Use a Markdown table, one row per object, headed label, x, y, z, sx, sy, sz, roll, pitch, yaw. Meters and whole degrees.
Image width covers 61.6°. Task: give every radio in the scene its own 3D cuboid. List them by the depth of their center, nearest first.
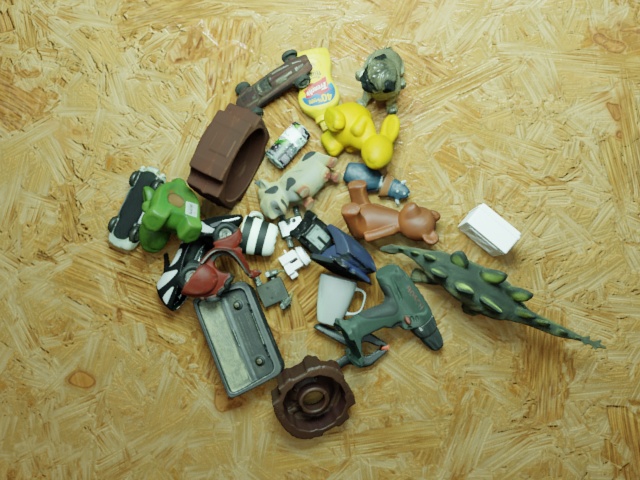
| label | x | y | z | sx | sy | sz | roll | pitch | yaw |
| --- | --- | --- | --- | --- | --- | --- | --- | --- | --- |
| radio | -0.174 | 0.211 | 1.176 | 0.131 | 0.073 | 0.229 | -23 | 83 | -2 |

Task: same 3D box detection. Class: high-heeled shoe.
| label | x | y | z | sx | sy | sz | roll | pitch | yaw |
| --- | --- | --- | --- | --- | --- | --- | --- | --- | --- |
| high-heeled shoe | -0.261 | 0.048 | 1.180 | 0.249 | 0.086 | 0.145 | -29 | 61 | 18 |

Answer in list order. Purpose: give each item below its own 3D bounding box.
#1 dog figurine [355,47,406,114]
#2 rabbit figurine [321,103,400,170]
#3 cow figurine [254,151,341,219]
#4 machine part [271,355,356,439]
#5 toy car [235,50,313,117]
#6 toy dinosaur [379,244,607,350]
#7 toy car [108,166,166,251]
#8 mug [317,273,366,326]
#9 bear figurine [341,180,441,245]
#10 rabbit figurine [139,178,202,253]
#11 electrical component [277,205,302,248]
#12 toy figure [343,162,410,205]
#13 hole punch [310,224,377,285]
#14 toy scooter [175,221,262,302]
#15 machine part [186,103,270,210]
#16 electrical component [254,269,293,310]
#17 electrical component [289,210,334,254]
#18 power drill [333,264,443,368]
| label | x | y | z | sx | sy | sz | roll | pitch | yaw |
| --- | --- | --- | --- | --- | --- | --- | --- | --- | --- |
| dog figurine | 0.143 | -0.381 | 1.187 | 0.121 | 0.190 | 0.172 | 0 | 81 | 1 |
| rabbit figurine | 0.104 | -0.219 | 1.199 | 0.162 | 0.121 | 0.173 | -17 | 51 | -30 |
| cow figurine | -0.060 | -0.124 | 1.204 | 0.127 | 0.085 | 0.195 | 33 | 71 | 36 |
| machine part | -0.016 | 0.331 | 1.136 | 0.179 | 0.056 | 0.179 | -4 | 108 | -12 |
| toy car | -0.110 | -0.356 | 1.233 | 0.202 | 0.053 | 0.089 | -28 | 76 | 20 |
| toy dinosaur | 0.343 | 0.109 | 1.116 | 0.472 | 0.198 | 0.105 | 24 | 87 | 6 |
| toy car | -0.418 | -0.075 | 1.230 | 0.074 | 0.056 | 0.201 | 21 | 82 | 10 |
| mug | 0.042 | 0.136 | 1.183 | 0.110 | 0.081 | 0.107 | 16 | 91 | -1 |
| bear figurine | 0.158 | -0.053 | 1.161 | 0.196 | 0.131 | 0.120 | 0 | 45 | 22 |
| rabbit figurine | -0.345 | -0.048 | 1.153 | 0.121 | 0.170 | 0.159 | 12 | 50 | -38 |
| electrical component | -0.063 | -0.030 | 1.229 | 0.063 | 0.021 | 0.094 | -16 | 75 | -1 |
| toy figure | 0.131 | -0.133 | 1.222 | 0.154 | 0.064 | 0.058 | 20 | 46 | -1 |
| hole punch | 0.060 | 0.032 | 1.160 | 0.116 | 0.142 | 0.092 | 18 | 75 | 47 |
| toy scooter | -0.206 | 0.064 | 1.135 | 0.135 | 0.075 | 0.184 | 39 | 88 | -6 |
| machine part | -0.197 | -0.178 | 1.163 | 0.087 | 0.201 | 0.201 | 26 | 84 | 8 |
| electrical component | -0.102 | 0.111 | 1.202 | 0.078 | 0.045 | 0.102 | -19 | 83 | -3 |
| electrical component | -0.002 | -0.004 | 1.209 | 0.119 | 0.048 | 0.075 | 38 | 87 | -34 |
| power drill | 0.145 | 0.183 | 1.133 | 0.207 | 0.086 | 0.231 | -28 | 105 | -11 |
